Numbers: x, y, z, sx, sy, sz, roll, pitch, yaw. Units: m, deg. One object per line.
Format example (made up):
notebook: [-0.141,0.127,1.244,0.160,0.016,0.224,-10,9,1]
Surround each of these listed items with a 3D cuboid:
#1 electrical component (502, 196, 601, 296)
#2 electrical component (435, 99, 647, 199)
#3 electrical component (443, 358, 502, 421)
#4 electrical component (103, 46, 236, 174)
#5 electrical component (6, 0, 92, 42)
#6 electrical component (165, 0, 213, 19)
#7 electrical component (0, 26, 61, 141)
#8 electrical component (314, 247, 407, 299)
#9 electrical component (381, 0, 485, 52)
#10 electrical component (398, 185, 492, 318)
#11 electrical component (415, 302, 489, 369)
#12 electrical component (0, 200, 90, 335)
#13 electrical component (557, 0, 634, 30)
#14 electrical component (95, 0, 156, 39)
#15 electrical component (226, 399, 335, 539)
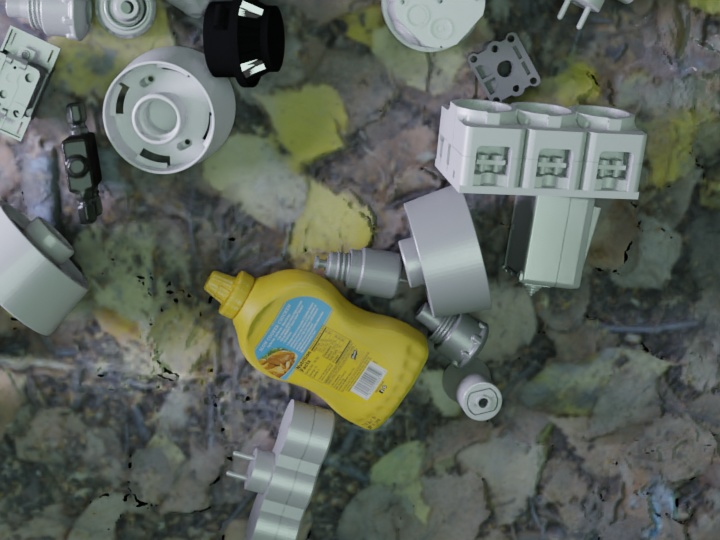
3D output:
electrical component: [0.163,-0.024,0.921,0.061,0.061,0.096,6,101,-9]
electrical component: [0.146,-0.102,0.883,0.150,0.089,0.061,1,109,-10]
electrical component: [0.100,0.106,0.938,0.044,0.065,0.044,-2,102,-7]
electrical component: [-0.155,-0.127,0.868,0.099,0.064,0.099,1,109,4]
electrical component: [-0.243,-0.204,0.838,0.062,0.048,0.048,3,102,-2]
electrical component: [-0.146,-0.228,0.851,0.061,0.035,0.035,31,96,-10]
electrical component: [-0.269,-0.144,0.836,0.042,0.064,0.081,23,98,-13]
electrical component: [0.000,0.000,0.915,0.078,0.040,0.040,10,100,-9]
electrical component: [0.060,-0.217,0.872,0.080,0.051,0.080,-2,102,-7]
electrical component: [0.066,-0.012,0.890,0.060,0.108,0.108,-15,104,2]
electrical component: [0.077,0.052,0.936,0.062,0.048,0.048,35,95,-7]
electrical component: [-0.261,-0.008,0.847,0.060,0.108,0.108,-44,104,-3]
electrical component: [0.190,-0.239,0.888,0.077,0.043,0.079,24,98,-12]
electrical component: [-0.182,-0.204,0.835,0.048,0.062,0.048,-3,104,-13]
electrical component: [-0.078,0.177,0.936,0.074,0.052,0.138,18,99,-10]
